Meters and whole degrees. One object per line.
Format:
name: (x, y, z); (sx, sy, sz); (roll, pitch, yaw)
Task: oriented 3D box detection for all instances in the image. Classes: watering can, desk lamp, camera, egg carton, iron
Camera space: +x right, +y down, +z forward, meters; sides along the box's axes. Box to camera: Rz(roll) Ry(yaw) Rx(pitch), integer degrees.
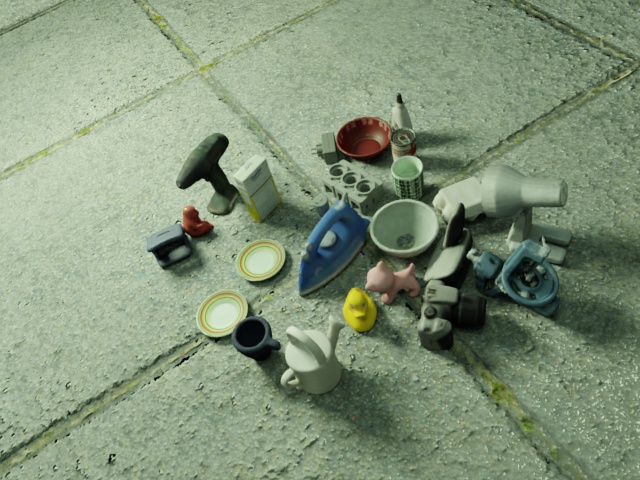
watering can: (-0.017, 0.232, 1.195); (0.100, 0.194, 0.173); (12, 57, 22)
desk lamp: (0.469, -0.068, 1.295); (0.202, 0.214, 0.118); (16, 59, 24)
camera: (0.287, 0.158, 1.239); (0.136, 0.101, 0.143); (5, 55, 17)
egg carton: (0.364, -0.095, 1.433); (0.150, 0.069, 0.107); (-22, 51, -4)
iron: (0.013, 0.005, 1.396); (0.118, 0.142, 0.259); (24, 62, 28)

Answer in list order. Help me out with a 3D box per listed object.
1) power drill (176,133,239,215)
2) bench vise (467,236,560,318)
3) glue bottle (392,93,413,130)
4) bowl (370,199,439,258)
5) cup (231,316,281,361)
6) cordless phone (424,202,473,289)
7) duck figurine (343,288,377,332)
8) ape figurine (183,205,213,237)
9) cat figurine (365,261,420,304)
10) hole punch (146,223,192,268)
power drill: (-0.299, -0.170, 1.562); (0.075, 0.209, 0.230); (7, 55, 18)
bench vise: (0.404, 0.066, 1.204); (0.206, 0.220, 0.121); (11, 57, 21)
glue bottle: (0.225, -0.338, 1.586); (0.037, 0.173, 0.078); (-29, 52, -9)
bowl: (0.210, -0.016, 1.407); (0.167, 0.075, 0.167); (-7, 52, 9)
cup: (-0.131, 0.235, 1.285); (0.117, 0.095, 0.092); (15, 58, 23)
cordless phone: (0.291, 0.012, 1.295); (0.094, 0.185, 0.148); (12, 57, 22)
duck figurine: (0.087, 0.147, 1.305); (0.077, 0.086, 0.104); (-13, 51, 4)
ape figurine: (-0.344, -0.058, 1.562); (0.076, 0.092, 0.077); (-27, 52, -7)
cat figurine: (0.162, 0.088, 1.311); (0.128, 0.118, 0.067); (-18, 51, -1)
hole punch: (-0.411, 0.003, 1.533); (0.109, 0.091, 0.101); (-26, 52, -6)
